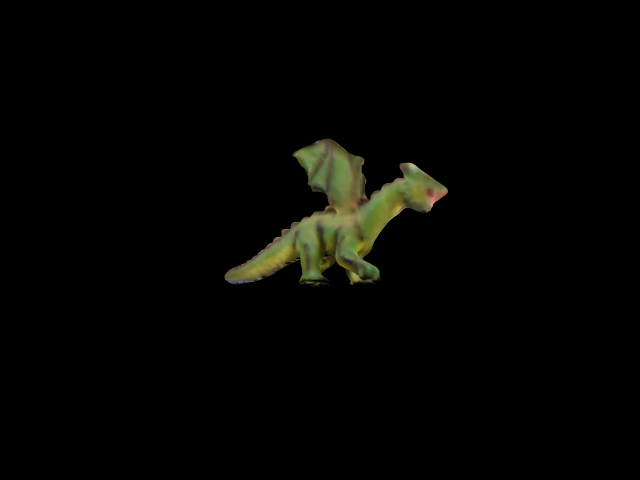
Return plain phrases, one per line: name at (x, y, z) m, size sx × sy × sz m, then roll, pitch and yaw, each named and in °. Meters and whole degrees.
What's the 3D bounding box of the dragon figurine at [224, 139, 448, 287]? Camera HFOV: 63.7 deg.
dragon figurine at (0.003, -0.043, 0.850) m, size 0.409 × 0.244 × 0.122 m, roll -2°, pitch -6°, yaw 26°
